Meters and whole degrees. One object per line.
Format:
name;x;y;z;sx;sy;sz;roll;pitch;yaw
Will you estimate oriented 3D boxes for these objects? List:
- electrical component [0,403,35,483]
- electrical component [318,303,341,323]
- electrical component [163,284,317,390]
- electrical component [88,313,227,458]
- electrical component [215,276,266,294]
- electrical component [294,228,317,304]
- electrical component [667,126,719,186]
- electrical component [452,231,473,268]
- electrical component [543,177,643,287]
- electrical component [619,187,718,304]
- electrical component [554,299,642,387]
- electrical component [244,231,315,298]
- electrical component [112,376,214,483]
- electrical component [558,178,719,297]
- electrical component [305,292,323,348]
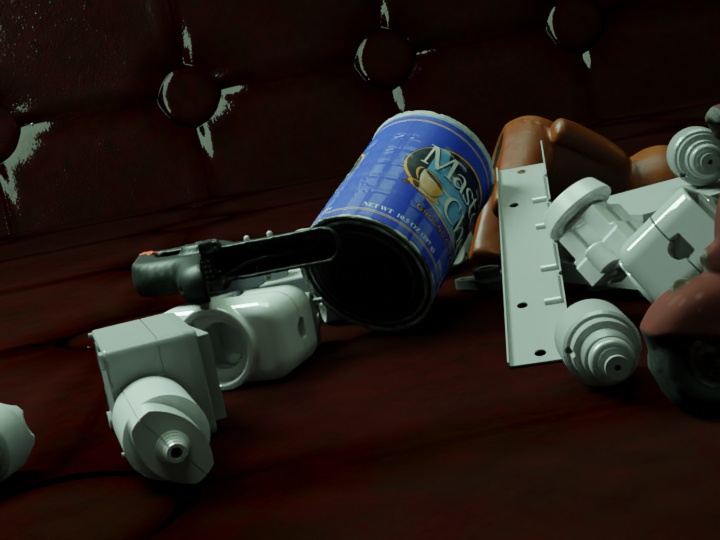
electrical component;-0.205;0.097;0.572;0.043;0.043;0.062;-9;10;14
electrical component;0.000;0.000;0.861;0.077;0.044;0.079;-13;45;-10
electrical component;-0.085;0.045;0.716;0.095;0.053;0.059;-8;10;20
electrical component;-0.119;0.062;0.626;0.061;0.061;0.096;-14;9;-17
electrical component;-0.096;0.031;0.809;0.078;0.057;0.058;-16;10;-30
electrical component;-0.025;-0.004;0.930;0.096;0.061;0.061;-5;10;31
electrical component;0.239;-0.079;0.752;0.040;0.040;0.078;-9;9;11
electrical component;0.058;-0.035;0.968;0.044;0.079;0.077;-21;0;41
electrical component;0.148;-0.024;0.668;0.066;0.055;0.048;-6;-39;-53
electrical component;0.193;-0.006;0.621;0.059;0.053;0.095;-48;-24;21
electrical component;0.123;0.040;0.546;0.040;0.040;0.078;-10;9;4
electrical component;-0.075;0.008;0.869;0.066;0.076;0.047;-12;9;-10
electrical component;-0.098;0.082;0.539;0.043;0.043;0.081;-14;9;-17
electrical component;0.245;-0.031;0.783;0.186;0.060;0.105;-15;10;-25
electrical component;-0.063;0.040;0.765;0.078;0.040;0.040;-10;9;5
